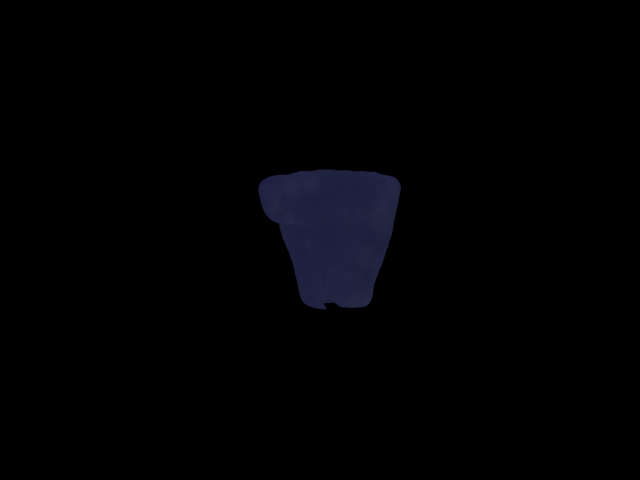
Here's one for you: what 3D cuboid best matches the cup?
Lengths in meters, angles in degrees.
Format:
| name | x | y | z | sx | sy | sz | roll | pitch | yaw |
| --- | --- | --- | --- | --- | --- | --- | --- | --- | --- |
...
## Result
| name | x | y | z | sx | sy | sz | roll | pitch | yaw |
| --- | --- | --- | --- | --- | --- | --- | --- | --- | --- |
| cup | 0.004 | 0.001 | 0.400 | 0.091 | 0.095 | 0.118 | 0 | 0 | 40 |
